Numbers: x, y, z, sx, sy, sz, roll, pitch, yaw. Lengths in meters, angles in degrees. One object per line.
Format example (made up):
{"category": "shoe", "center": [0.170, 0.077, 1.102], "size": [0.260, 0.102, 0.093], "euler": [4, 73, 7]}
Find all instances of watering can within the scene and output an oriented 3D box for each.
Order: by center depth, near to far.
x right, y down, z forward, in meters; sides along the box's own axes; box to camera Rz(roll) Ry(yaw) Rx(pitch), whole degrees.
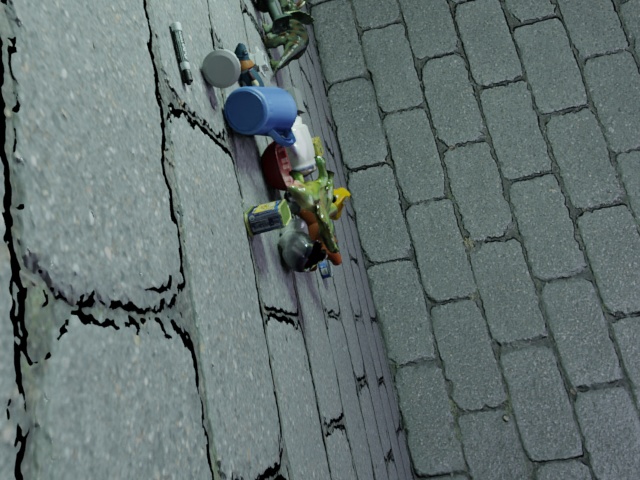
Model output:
{"category": "watering can", "center": [-0.073, -0.326, 1.740], "size": [0.104, 0.351, 0.222], "euler": [-13, -79, 10]}

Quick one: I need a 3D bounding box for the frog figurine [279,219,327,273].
{"category": "frog figurine", "center": [-0.068, 0.007, 1.397], "size": [0.122, 0.161, 0.136], "euler": [-56, -31, 7]}

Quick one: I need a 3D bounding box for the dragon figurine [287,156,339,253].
{"category": "dragon figurine", "center": [0.004, -0.071, 1.417], "size": [0.122, 0.248, 0.403], "euler": [-17, -30, 15]}
